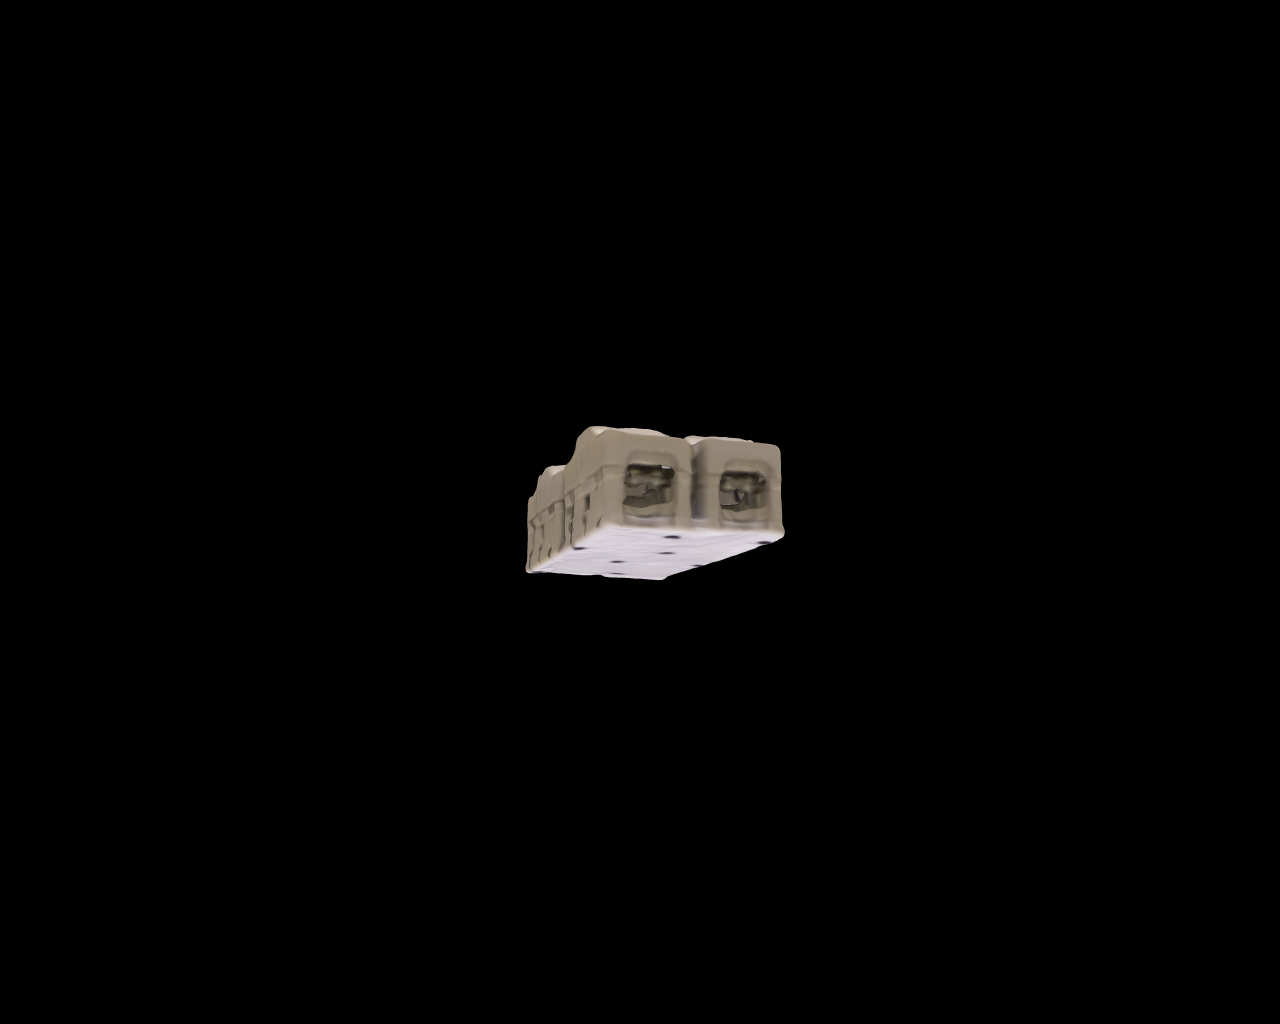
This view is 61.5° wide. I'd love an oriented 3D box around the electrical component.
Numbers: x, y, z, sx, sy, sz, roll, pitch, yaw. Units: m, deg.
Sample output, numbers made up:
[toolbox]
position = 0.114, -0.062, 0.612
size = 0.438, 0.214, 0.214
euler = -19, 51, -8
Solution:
[electrical component]
position = 0.001, -0.003, 0.650
size = 0.105, 0.060, 0.186
euler = 4, -12, -19
